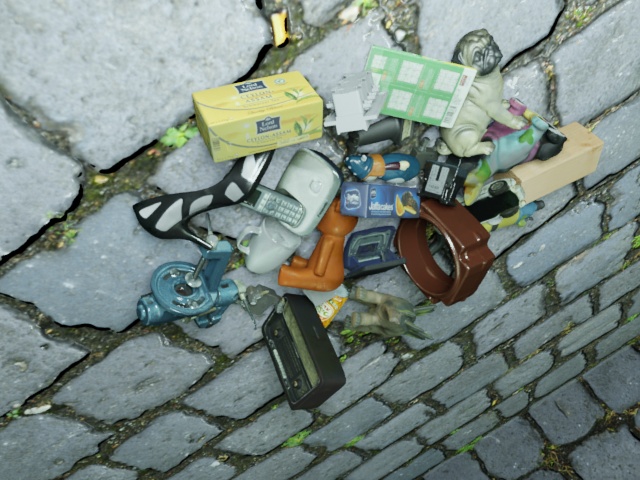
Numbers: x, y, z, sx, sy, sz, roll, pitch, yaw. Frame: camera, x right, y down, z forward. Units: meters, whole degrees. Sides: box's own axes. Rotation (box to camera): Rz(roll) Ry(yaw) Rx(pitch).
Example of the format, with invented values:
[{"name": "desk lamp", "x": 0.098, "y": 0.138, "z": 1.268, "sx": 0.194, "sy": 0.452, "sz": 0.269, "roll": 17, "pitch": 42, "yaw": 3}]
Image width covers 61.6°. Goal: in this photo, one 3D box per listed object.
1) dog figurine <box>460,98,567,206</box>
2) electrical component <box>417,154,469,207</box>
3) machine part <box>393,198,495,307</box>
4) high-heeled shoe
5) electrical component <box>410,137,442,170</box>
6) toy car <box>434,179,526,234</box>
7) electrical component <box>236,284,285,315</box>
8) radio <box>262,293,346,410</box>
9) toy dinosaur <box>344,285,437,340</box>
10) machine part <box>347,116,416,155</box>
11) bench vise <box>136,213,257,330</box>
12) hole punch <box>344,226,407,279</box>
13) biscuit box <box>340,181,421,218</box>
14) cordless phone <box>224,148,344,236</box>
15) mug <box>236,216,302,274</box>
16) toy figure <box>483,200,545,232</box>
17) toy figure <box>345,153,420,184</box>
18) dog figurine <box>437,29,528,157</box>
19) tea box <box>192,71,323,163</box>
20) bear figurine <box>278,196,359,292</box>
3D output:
[{"name": "dog figurine", "x": 0.364, "y": -0.166, "z": 1.086, "sx": 0.191, "sy": 0.109, "sz": 0.219, "roll": 13, "pitch": 128, "yaw": -43}, {"name": "electrical component", "x": 0.242, "y": -0.128, "z": 1.028, "sx": 0.047, "sy": 0.075, "sz": 0.119, "roll": 6, "pitch": 107, "yaw": -49}, {"name": "machine part", "x": 0.249, "y": 0.021, "z": 1.118, "sx": 0.087, "sy": 0.202, "sz": 0.200, "roll": -22, "pitch": 146, "yaw": -27}, {"name": "high-heeled shoe", "x": -0.181, "y": -0.096, "z": 0.845, "sx": 0.145, "sy": 0.086, "sz": 0.248, "roll": 35, "pitch": 100, "yaw": -5}, {"name": "electrical component", "x": 0.204, "y": -0.160, "z": 1.053, "sx": 0.063, "sy": 0.021, "sz": 0.094, "roll": -4, "pitch": 133, "yaw": -30}, {"name": "toy car", "x": 0.337, "y": -0.068, "z": 1.152, "sx": 0.202, "sy": 0.056, "sz": 0.073, "roll": -23, "pitch": 113, "yaw": 25}, {"name": "electrical component", "x": -0.123, "y": 0.128, "z": 1.131, "sx": 0.078, "sy": 0.045, "sz": 0.102, "roll": -42, "pitch": 139, "yaw": 11}, {"name": "radio", "x": -0.042, "y": 0.240, "z": 1.158, "sx": 0.073, "sy": 0.230, "sz": 0.131, "roll": 11, "pitch": 130, "yaw": -38}, {"name": "toy dinosaur", "x": 0.157, "y": 0.176, "z": 1.228, "sx": 0.199, "sy": 0.105, "sz": 0.471, "roll": 14, "pitch": 175, "yaw": 1}, {"name": "machine part", "x": 0.112, "y": -0.192, "z": 0.953, "sx": 0.139, "sy": 0.039, "sz": 0.084, "roll": -23, "pitch": 148, "yaw": -13}, {"name": "bench vise", "x": -0.208, "y": 0.077, "z": 0.971, "sx": 0.223, "sy": 0.129, "sz": 0.240, "roll": 1, "pitch": 136, "yaw": -34}, {"name": "hole punch", "x": 0.110, "y": 0.030, "z": 1.157, "sx": 0.142, "sy": 0.092, "sz": 0.116, "roll": -13, "pitch": 167, "yaw": -24}, {"name": "biscuit box", "x": 0.117, "y": -0.073, "z": 1.003, "sx": 0.202, "sy": 0.059, "sz": 0.062, "roll": -3, "pitch": 99, "yaw": -52}, {"name": "cordless phone", "x": -0.067, "y": -0.099, "z": 0.915, "sx": 0.184, "sy": 0.089, "sz": 0.146, "roll": 20, "pitch": 122, "yaw": -21}, {"name": "mug", "x": -0.105, "y": 0.015, "z": 1.000, "sx": 0.109, "sy": 0.081, "sz": 0.107, "roll": 9, "pitch": 135, "yaw": -36}, {"name": "toy figure", "x": 0.431, "y": -0.065, "z": 1.249, "sx": 0.180, "sy": 0.082, "sz": 0.089, "roll": -15, "pitch": 136, "yaw": -22}, {"name": "toy figure", "x": 0.114, "y": -0.134, "z": 0.992, "sx": 0.154, "sy": 0.058, "sz": 0.064, "roll": -5, "pitch": 154, "yaw": -30}, {"name": "dog figurine", "x": 0.252, "y": -0.252, "z": 0.945, "sx": 0.172, "sy": 0.121, "sz": 0.190, "roll": -41, "pitch": 125, "yaw": 7}, {"name": "tea box", "x": -0.090, "y": -0.183, "z": 0.788, "sx": 0.170, "sy": 0.098, "sz": 0.068, "roll": -19, "pitch": 140, "yaw": -17}, {"name": "bear figurine", "x": 0.002, "y": -0.003, "z": 1.038, "sx": 0.132, "sy": 0.120, "sz": 0.195, "roll": 10, "pitch": 106, "yaw": 14}]
